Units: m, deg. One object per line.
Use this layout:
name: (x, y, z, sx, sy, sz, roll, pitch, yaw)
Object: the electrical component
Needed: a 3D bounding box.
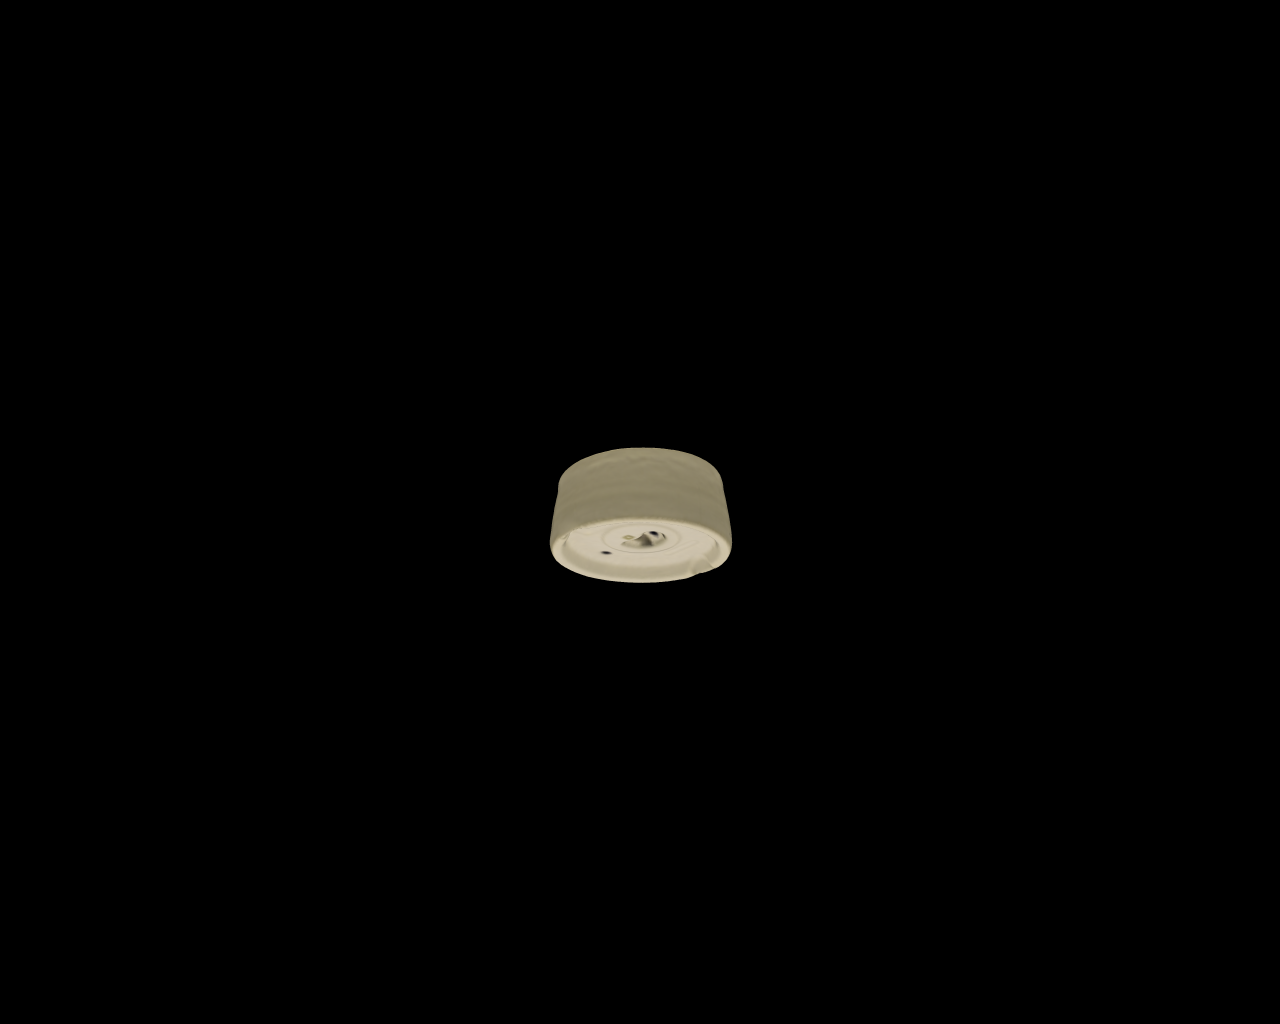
electrical component: (0.001, -0.003, 0.650, 0.108, 0.060, 0.108, 0, -23, 0)
